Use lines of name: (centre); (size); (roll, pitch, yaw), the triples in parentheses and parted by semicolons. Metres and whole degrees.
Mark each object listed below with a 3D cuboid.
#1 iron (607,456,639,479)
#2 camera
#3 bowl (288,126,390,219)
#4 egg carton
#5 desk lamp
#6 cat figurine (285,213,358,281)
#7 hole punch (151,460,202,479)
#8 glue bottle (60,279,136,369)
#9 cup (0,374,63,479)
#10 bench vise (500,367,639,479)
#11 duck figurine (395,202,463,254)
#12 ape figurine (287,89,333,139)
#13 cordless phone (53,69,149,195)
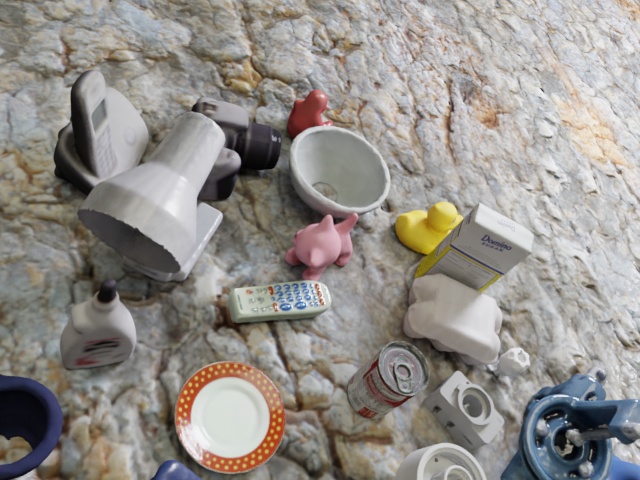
iron: (0.339, 0.349, 0.698); (0.259, 0.141, 0.118); (-13, 64, -31)
camera: (-0.125, -0.138, 0.840); (0.137, 0.100, 0.143); (8, 55, -20)
bowl: (0.021, -0.094, 0.894); (0.168, 0.074, 0.167); (12, 54, -17)
egg carton: (0.195, 0.116, 0.836); (0.150, 0.069, 0.107); (25, 51, -8)
desk lamp: (-0.182, -0.037, 0.671); (0.118, 0.213, 0.203); (28, 51, -5)
cat figurine: (0.007, 0.003, 0.794); (0.067, 0.117, 0.128); (47, 52, 11)
hole punch: (-0.139, 0.282, 0.553); (0.101, 0.091, 0.109); (30, 51, -4)
glue bottle: (-0.226, 0.085, 0.594); (0.078, 0.173, 0.037); (-9, 62, -29)
cup: (-0.302, 0.178, 0.546); (0.092, 0.095, 0.117); (-23, 69, -35)
bench vise: (0.330, 0.222, 0.729); (0.121, 0.219, 0.207); (30, 51, -3)
duck figurine: (0.179, -0.028, 0.916); (0.105, 0.086, 0.077); (10, 54, -18)
ape figurine: (-0.013, -0.209, 0.946); (0.076, 0.092, 0.077); (-28, 73, -36)
cordless phone: (-0.272, -0.155, 0.729); (0.094, 0.185, 0.147); (20, 52, -11)
